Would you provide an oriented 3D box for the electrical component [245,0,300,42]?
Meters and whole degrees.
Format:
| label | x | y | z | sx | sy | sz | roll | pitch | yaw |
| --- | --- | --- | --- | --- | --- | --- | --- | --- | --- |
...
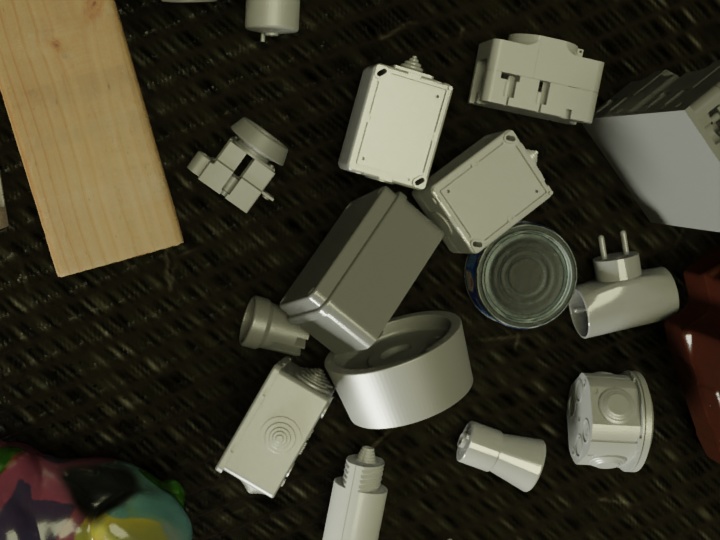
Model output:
| label | x | y | z | sx | sy | sz | roll | pitch | yaw |
| --- | --- | --- | --- | --- | --- | --- | --- | --- | --- |
| electrical component | -0.064 | -0.209 | 0.798 | 0.040 | 0.040 | 0.078 | 2 | 96 | -10 |

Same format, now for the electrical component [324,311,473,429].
| label | x | y | z | sx | sy | sz | roll | pitch | yaw |
| --- | --- | --- | --- | --- | --- | --- | --- | --- | --- |
| electrical component | 0.034 | 0.081 | 0.814 | 0.108 | 0.108 | 0.060 | -21 | 105 | -7 |

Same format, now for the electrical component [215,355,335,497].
| label | x | y | z | sx | sy | sz | roll | pitch | yaw |
| --- | --- | --- | --- | --- | --- | --- | --- | --- | --- |
| electrical component | -0.060 | 0.116 | 0.805 | 0.048 | 0.100 | 0.099 | 30 | 91 | 2 |

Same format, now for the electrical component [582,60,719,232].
| label | x | y | z | sx | sy | sz | roll | pitch | yaw |
| --- | --- | --- | --- | --- | --- | --- | --- | --- | --- |
| electrical component | 0.247 | -0.089 | 0.788 | 0.060 | 0.186 | 0.105 | -38 | 101 | -4 |

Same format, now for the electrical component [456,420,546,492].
| label | x | y | z | sx | sy | sz | roll | pitch | yaw |
| --- | --- | --- | --- | --- | --- | --- | --- | --- | --- |
| electrical component | 0.111 | 0.147 | 0.866 | 0.065 | 0.044 | 0.044 | 21 | 92 | -6 |

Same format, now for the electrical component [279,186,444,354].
| label | x | y | z | sx | sy | sz | roll | pitch | yaw |
| --- | --- | --- | --- | --- | --- | --- | --- | --- | --- |
| electrical component | 0.000 | 0.000 | 0.798 | 0.057 | 0.078 | 0.113 | 39 | 69 | -14 |

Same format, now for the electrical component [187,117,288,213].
| label | x | y | z | sx | sy | sz | roll | pitch | yaw |
| --- | --- | --- | --- | --- | --- | --- | --- | --- | --- |
| electrical component | -0.086 | -0.080 | 0.806 | 0.066 | 0.048 | 0.055 | 36 | 97 | -11 |

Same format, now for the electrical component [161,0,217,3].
| label | x | y | z | sx | sy | sz | roll | pitch | yaw |
| --- | --- | --- | --- | --- | --- | --- | --- | --- | --- |
| electrical component | -0.121 | -0.222 | 0.760 | 0.099 | 0.099 | 0.064 | -3 | 102 | -9 |

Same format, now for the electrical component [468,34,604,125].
| label | x | y | z | sx | sy | sz | roll | pitch | yaw |
| --- | --- | --- | --- | --- | --- | --- | --- | --- | --- |
| electrical component | 0.136 | -0.149 | 0.832 | 0.089 | 0.050 | 0.055 | 10 | 94 | -10 |

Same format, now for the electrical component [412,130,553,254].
| label | x | y | z | sx | sy | sz | roll | pitch | yaw |
| --- | --- | --- | --- | --- | --- | --- | --- | --- | --- |
| electrical component | 0.097 | -0.063 | 0.833 | 0.096 | 0.061 | 0.061 | -37 | 101 | -12 |

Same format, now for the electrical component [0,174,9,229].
| label | x | y | z | sx | sy | sz | roll | pitch | yaw |
| --- | --- | --- | --- | --- | --- | --- | --- | --- | --- |
| electrical component | -0.304 | -0.043 | 0.771 | 0.089 | 0.050 | 0.055 | -8 | 97 | -8 |

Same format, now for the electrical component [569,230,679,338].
| label | x | y | z | sx | sy | sz | roll | pitch | yaw |
| --- | --- | --- | --- | --- | --- | --- | --- | --- | --- |
| electrical component | 0.209 | 0.009 | 0.865 | 0.077 | 0.043 | 0.079 | -12 | 98 | -8 |

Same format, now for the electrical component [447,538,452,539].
| label | x | y | z | sx | sy | sz | roll | pitch | yaw |
| --- | --- | --- | --- | --- | --- | --- | --- | --- | --- |
| electrical component | 0.058 | 0.254 | 0.866 | 0.077 | 0.044 | 0.079 | 36 | 89 | -11 |

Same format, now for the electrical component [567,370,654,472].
| label | x | y | z | sx | sy | sz | roll | pitch | yaw |
| --- | --- | --- | --- | --- | --- | --- | --- | --- | --- |
| electrical component | 0.199 | 0.119 | 0.858 | 0.051 | 0.080 | 0.080 | 3 | 95 | -5 |

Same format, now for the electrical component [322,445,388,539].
| label | x | y | z | sx | sy | sz | roll | pitch | yaw |
| --- | --- | --- | --- | --- | --- | --- | --- | --- | --- |
| electrical component | -0.001 | 0.179 | 0.848 | 0.043 | 0.043 | 0.081 | 10 | 94 | -10 |

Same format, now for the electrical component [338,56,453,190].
| label | x | y | z | sx | sy | sz | roll | pitch | yaw |
| --- | --- | --- | --- | --- | --- | --- | --- | --- | --- |
| electrical component | 0.026 | -0.114 | 0.812 | 0.062 | 0.061 | 0.096 | 15 | 95 | -11 |

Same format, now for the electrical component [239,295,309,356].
| label | x | y | z | sx | sy | sz | roll | pitch | yaw |
| --- | --- | --- | --- | --- | --- | --- | --- | --- | --- |
| electrical component | -0.065 | 0.044 | 0.826 | 0.046 | 0.040 | 0.040 | 17 | 93 | -16 |
